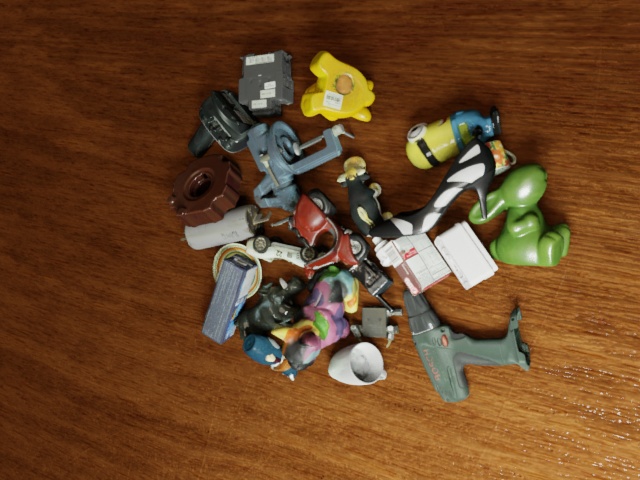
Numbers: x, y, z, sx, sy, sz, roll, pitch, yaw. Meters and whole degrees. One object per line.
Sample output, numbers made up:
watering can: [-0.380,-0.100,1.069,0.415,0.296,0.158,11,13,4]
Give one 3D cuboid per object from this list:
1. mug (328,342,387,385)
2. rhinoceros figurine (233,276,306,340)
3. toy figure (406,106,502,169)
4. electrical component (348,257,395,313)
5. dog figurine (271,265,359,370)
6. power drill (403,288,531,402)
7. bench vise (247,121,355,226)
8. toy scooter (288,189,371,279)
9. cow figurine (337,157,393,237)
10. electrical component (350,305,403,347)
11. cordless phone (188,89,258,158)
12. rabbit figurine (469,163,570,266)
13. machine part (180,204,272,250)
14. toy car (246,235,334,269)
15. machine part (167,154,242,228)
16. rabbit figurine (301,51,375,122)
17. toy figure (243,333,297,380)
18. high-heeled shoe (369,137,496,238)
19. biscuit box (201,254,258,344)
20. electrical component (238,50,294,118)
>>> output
mug: [0.075,0.257,1.094,0.107,0.109,0.081,-26,47,53]
rhinoceros figurine: [-0.105,0.153,1.182,0.190,0.073,0.112,-38,66,22]
toy figure: [0.248,-0.192,1.008,0.180,0.082,0.089,-12,84,21]
electrical component: [0.116,0.087,1.071,0.048,0.074,0.119,-47,69,6]
dog figurine: [-0.009,0.150,1.055,0.109,0.219,0.191,16,98,20]
power drill: [0.274,0.180,1.004,0.207,0.086,0.232,-15,87,20]
bench vise: [-0.046,-0.161,1.121,0.241,0.129,0.223,-22,85,27]
toy scooter: [-0.002,-0.003,1.060,0.135,0.075,0.184,-42,76,8]
cow figurine: [0.081,-0.088,1.073,0.068,0.098,0.167,-25,86,23]
electrical component: [0.115,0.174,1.093,0.102,0.045,0.078,4,94,24]
cordless phone: [-0.233,-0.237,1.233,0.147,0.088,0.184,51,120,14]
rabbit figurine: [0.356,-0.050,0.946,0.159,0.121,0.170,4,104,44]
machine part: [-0.218,-0.028,1.220,0.243,0.079,0.079,-10,87,24]
toy car: [-0.063,0.028,1.154,0.202,0.073,0.056,11,92,24]
machine part: [-0.259,-0.114,1.211,0.179,0.056,0.179,-14,55,21]
rabbit figurine: [0.031,-0.295,1.074,0.162,0.173,0.121,1,94,-21]
toy figure: [-0.097,0.250,1.147,0.058,0.154,0.064,-36,38,20]
high-heeled shoe: [0.192,-0.087,0.964,0.249,0.086,0.145,-12,91,22]
biscuit box: [-0.206,0.134,1.208,0.063,0.059,0.202,28,112,15]
electrical component: [-0.119,-0.339,1.181,0.115,0.058,0.134,3,93,26]
